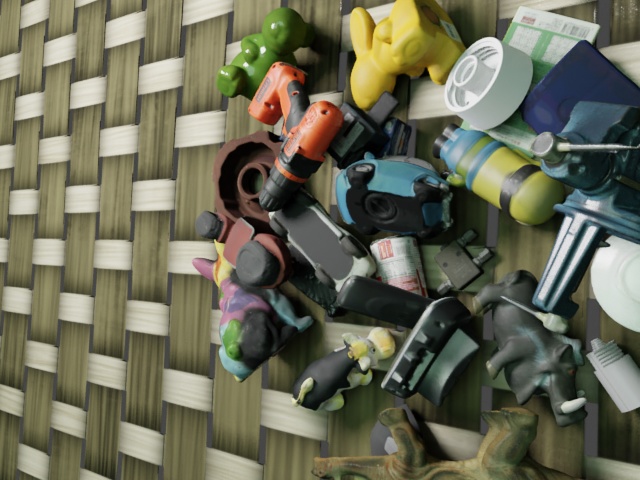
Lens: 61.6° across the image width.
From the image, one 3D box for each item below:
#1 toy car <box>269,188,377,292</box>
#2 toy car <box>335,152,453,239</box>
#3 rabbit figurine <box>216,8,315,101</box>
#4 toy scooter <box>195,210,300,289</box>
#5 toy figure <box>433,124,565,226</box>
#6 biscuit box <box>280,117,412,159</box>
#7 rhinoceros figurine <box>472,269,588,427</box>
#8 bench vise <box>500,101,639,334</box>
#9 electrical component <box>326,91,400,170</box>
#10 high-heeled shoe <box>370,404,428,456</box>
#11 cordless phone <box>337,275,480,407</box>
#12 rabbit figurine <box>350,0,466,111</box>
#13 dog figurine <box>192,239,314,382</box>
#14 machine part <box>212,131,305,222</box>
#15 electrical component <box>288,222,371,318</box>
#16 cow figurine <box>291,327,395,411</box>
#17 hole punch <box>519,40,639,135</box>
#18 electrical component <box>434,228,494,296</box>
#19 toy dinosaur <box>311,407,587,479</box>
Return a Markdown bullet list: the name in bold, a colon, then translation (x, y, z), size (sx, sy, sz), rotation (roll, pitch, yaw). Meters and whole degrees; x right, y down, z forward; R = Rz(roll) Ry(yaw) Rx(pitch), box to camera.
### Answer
- **toy car**: translation (-0.002, -0.002, 0.777), size (0.073, 0.056, 0.202), rotation (-51, 59, 13)
- **toy car**: translation (0.107, -0.070, 0.729), size (0.162, 0.103, 0.109), rotation (7, 135, 25)
- **rabbit figurine**: translation (-0.065, -0.300, 0.861), size (0.121, 0.159, 0.170), rotation (35, 145, -9)
- **toy scooter**: translation (-0.094, 0.013, 0.822), size (0.184, 0.135, 0.075), rotation (36, 104, 32)
- **toy figure**: translation (0.222, -0.084, 0.686), size (0.180, 0.089, 0.082), rotation (42, 124, 25)
- **biscuit box**: translation (0.035, -0.164, 0.831), size (0.203, 0.059, 0.062), rotation (16, 95, 33)
- **rhinoceros figurine**: translation (0.261, 0.132, 0.661), size (0.112, 0.073, 0.190), rotation (-23, 72, 19)
- **bench vise**: translation (0.284, -0.014, 0.569), size (0.129, 0.223, 0.240), rotation (33, 105, 48)
- **electrical component**: translation (0.058, -0.155, 0.751), size (0.119, 0.047, 0.075), rotation (-47, 65, 24)
- **high-heeled shoe**: translation (0.169, 0.339, 0.719), size (0.249, 0.086, 0.145), rotation (30, 72, 14)
- **cordless phone**: translation (0.095, 0.126, 0.694), size (0.089, 0.184, 0.146), rotation (-98, 31, -64)
- **rabbit figurine**: translation (0.098, -0.267, 0.772), size (0.173, 0.122, 0.162), rotation (-46, 60, 43)
- **dog figurine**: translation (-0.132, 0.095, 0.857), size (0.219, 0.191, 0.108), rotation (47, 118, 10)
- **machine part**: translation (-0.106, -0.097, 0.920), size (0.180, 0.056, 0.179), rotation (-2, 86, 32)
- **electrical component**: translation (0.011, 0.037, 0.834), size (0.134, 0.058, 0.115), rotation (37, 104, 29)
- **cow figurine**: translation (0.030, 0.185, 0.786), size (0.167, 0.098, 0.068), rotation (-47, 58, 21)
- **hole punch**: translation (0.309, -0.156, 0.630), size (0.116, 0.092, 0.142), rotation (-46, 75, 22)
- **electrical component**: translation (0.189, 0.032, 0.739), size (0.094, 0.021, 0.063), rotation (-45, 64, 23)
- **toy dinosaur**: translation (0.212, 0.300, 0.633), size (0.472, 0.105, 0.198), rotation (-4, 72, 17)
